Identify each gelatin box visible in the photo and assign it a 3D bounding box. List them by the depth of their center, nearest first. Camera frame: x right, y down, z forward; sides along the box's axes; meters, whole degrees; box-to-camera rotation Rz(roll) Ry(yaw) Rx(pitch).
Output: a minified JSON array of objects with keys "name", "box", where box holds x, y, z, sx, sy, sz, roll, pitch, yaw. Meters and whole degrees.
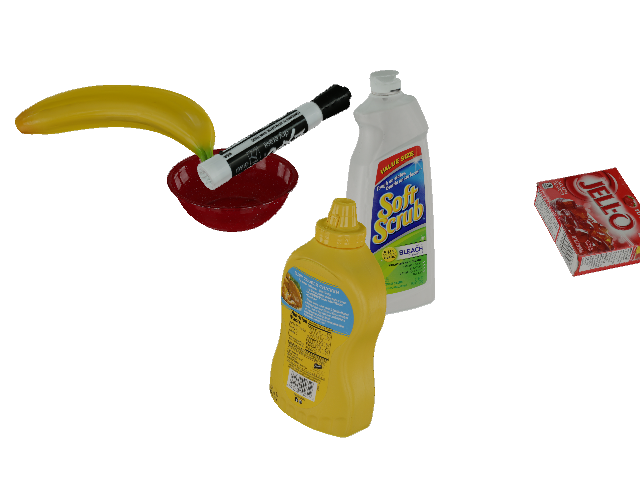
[{"name":"gelatin box","box":[0.227,-0.017,0.880,0.073,0.089,0.030,-11,-42,-9]}]

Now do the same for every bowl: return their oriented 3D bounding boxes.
[{"name":"bowl","box":[-0.108,-0.056,1.324,0.162,0.055,0.162,0,31,0]}]

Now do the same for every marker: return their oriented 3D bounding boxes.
[{"name":"marker","box":[-0.028,-0.071,0.707,0.121,0.020,0.020,-34,15,-23]}]

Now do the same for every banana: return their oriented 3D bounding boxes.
[{"name":"banana","box":[-0.169,-0.107,0.926,0.198,0.037,0.069,12,48,19]}]

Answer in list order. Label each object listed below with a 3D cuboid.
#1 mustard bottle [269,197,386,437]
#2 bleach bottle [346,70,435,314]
[{"name":"mustard bottle","box":[0.008,0.058,0.874,0.058,0.192,0.096,-14,29,-43]},{"name":"bleach bottle","box":[0.066,-0.050,1.114,0.102,0.251,0.068,-11,22,-15]}]
